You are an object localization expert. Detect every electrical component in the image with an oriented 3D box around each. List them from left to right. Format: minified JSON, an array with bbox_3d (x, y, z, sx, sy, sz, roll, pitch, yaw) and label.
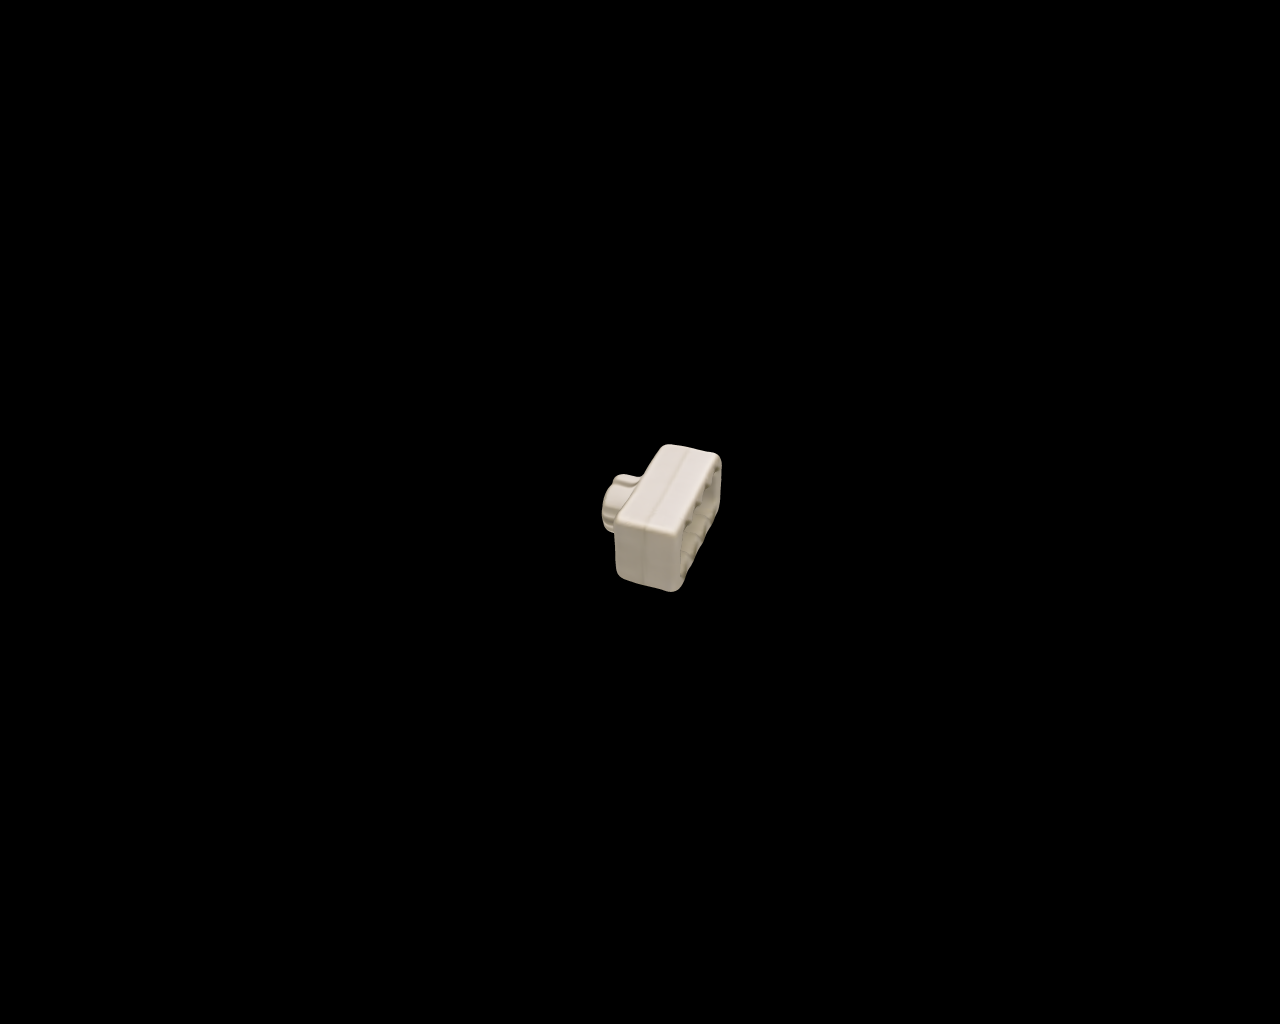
[{"bbox_3d":[0.001,-0.003,0.650,0.076,0.047,0.083,14,42,16],"label":"electrical component"}]
